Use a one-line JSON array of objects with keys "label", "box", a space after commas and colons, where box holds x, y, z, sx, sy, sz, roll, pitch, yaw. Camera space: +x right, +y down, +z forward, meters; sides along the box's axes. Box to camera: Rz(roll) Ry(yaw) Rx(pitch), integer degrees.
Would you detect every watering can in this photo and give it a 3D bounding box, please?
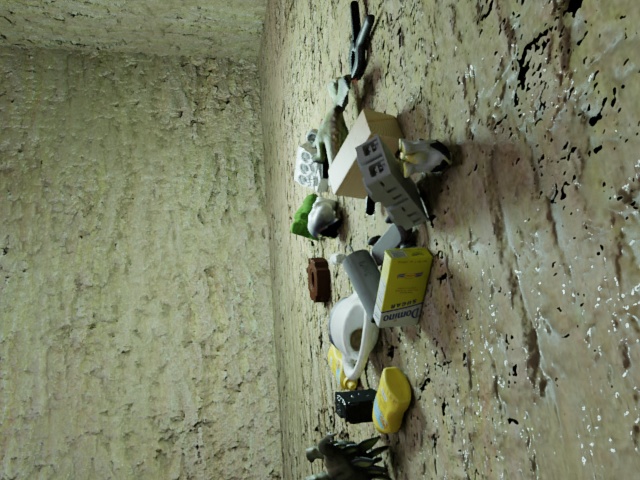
[{"label": "watering can", "box": [0.103, 0.191, 1.380, 0.223, 0.104, 0.350, 165, 116, -74]}]

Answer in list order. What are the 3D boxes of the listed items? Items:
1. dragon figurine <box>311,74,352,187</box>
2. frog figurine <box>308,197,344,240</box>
[{"label": "dragon figurine", "box": [0.047, -0.342, 1.444, 0.420, 0.122, 0.237, -95, 11, -55]}, {"label": "frog figurine", "box": [0.005, -0.087, 1.721, 0.134, 0.123, 0.163, 74, 172, -55]}]
